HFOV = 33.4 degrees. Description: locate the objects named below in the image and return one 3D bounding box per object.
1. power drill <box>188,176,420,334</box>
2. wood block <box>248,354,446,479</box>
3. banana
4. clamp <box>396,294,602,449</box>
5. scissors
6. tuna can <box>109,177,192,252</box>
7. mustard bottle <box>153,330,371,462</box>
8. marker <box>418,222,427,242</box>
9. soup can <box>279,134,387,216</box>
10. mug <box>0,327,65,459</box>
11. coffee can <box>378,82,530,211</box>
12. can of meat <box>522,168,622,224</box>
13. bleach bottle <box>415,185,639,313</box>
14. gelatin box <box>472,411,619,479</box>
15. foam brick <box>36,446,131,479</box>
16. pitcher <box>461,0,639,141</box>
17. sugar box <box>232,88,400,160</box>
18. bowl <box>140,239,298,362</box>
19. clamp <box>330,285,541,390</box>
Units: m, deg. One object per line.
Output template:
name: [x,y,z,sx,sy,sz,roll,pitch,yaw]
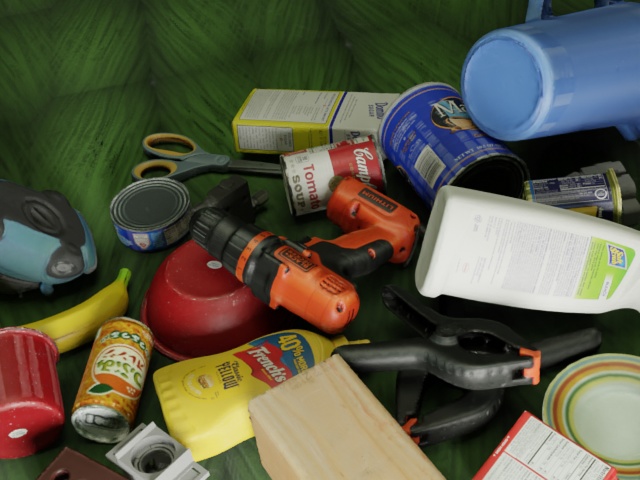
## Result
power drill: [-0.007,0.001,1.012,0.185,0.057,0.187,33,39,22]
wood block: [0.036,0.197,0.819,0.090,0.091,0.206,-27,46,-18]
banana: [-0.265,0.087,1.028,0.197,0.037,0.070,-22,27,-16]
clamp: [0.125,0.105,0.943,0.165,0.036,0.209,30,51,35]
scissors: [-0.126,-0.076,1.192,0.202,0.016,0.096,19,51,27]
tuna can: [-0.178,-0.027,1.135,0.086,0.034,0.086,-5,43,4]
mustard bottle: [-0.044,0.125,0.932,0.191,0.058,0.096,-17,36,-10]
marker: [0.136,0.015,1.050,0.020,0.020,0.121,-34,49,-25]
soup can: [0.013,-0.068,1.122,0.102,0.068,0.068,-12,43,-3]
mug: [-0.276,0.131,0.927,0.093,0.117,0.081,-36,47,13]
coffee can: [0.135,-0.084,1.095,0.102,0.103,0.140,-20,44,-13]
can of meat: [0.236,-0.012,1.004,0.084,0.102,0.057,-6,36,7]
bleach bottle: [0.219,0.025,0.950,0.250,0.102,0.068,13,13,-6]
gelatin box: [0.177,0.189,0.836,0.089,0.030,0.073,32,75,34]
foam brick: [-0.187,0.215,0.864,0.078,0.051,0.053,19,50,26]
pitcher: [0.252,-0.180,1.089,0.242,0.145,0.149,-16,51,-43]
sugar box: [-0.002,-0.132,1.206,0.176,0.048,0.093,7,35,12]
bowl: [-0.099,0.044,1.031,0.162,0.055,0.162,-4,43,4]
clamp: [0.105,0.084,0.912,0.172,0.039,0.120,9,39,16]
